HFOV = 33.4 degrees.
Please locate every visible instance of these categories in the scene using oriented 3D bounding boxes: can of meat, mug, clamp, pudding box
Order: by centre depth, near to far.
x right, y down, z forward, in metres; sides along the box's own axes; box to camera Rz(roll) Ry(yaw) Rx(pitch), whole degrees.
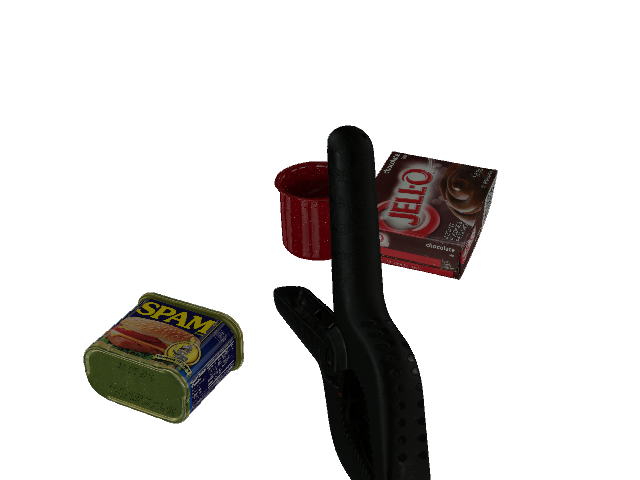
[{"bbox_3d":[0.021,0.053,0.585,0.036,0.210,0.165,-3,-44,-19],"label":"clamp"},{"bbox_3d":[0.081,-0.022,0.831,0.090,0.039,0.113,13,35,16],"label":"pudding box"},{"bbox_3d":[-0.126,0.094,0.857,0.102,0.057,0.083,15,33,22],"label":"can of meat"},{"bbox_3d":[0.004,-0.036,1.185,0.093,0.081,0.117,19,36,31],"label":"mug"}]
